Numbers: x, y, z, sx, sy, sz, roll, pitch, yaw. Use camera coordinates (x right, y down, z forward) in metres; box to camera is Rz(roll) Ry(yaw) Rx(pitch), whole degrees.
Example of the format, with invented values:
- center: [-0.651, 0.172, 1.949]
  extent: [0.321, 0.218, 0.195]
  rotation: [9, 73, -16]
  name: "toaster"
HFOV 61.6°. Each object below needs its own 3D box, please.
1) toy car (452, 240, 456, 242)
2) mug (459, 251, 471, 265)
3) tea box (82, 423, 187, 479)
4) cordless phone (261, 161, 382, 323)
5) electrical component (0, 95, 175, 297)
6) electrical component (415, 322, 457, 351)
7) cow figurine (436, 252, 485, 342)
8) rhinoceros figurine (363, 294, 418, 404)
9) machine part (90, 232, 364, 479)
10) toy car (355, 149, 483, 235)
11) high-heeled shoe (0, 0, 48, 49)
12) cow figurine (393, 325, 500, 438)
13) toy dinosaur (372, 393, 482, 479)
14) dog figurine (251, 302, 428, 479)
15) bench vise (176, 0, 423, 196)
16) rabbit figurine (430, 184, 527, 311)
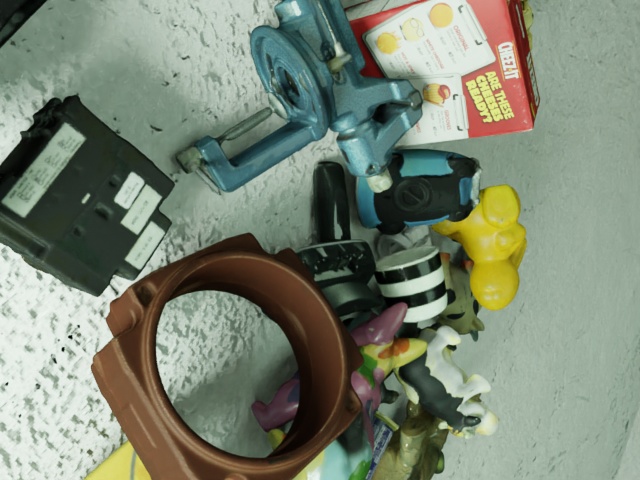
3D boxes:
- center: [0.194, -0.050, 0.835]
  extent: [0.202, 0.053, 0.089]
  rotation: [16, 84, -44]
  name: "toy car"
- center: [0.284, 0.022, 0.939]
  extent: [0.109, 0.081, 0.107]
  rotation: [47, 51, -33]
  name: "mug"
- center: [-0.119, 0.242, 0.462]
  extent: [0.169, 0.068, 0.098]
  rotation: [47, 53, 2]
  name: "tea box"
- center: [-0.002, -0.002, 0.620]
  extent: [0.146, 0.089, 0.184]
  rotation: [-6, 90, -47]
  name: "cordless phone"
- center: [-0.181, -0.025, 0.415]
  extent: [0.134, 0.058, 0.115]
  rotation: [49, 63, -41]
  name: "electrical component"
- center: [0.167, 0.165, 0.836]
  extent: [0.021, 0.094, 0.063]
  rotation: [-26, 78, -42]
  name: "electrical component"
- center: [0.206, 0.092, 0.853]
  extent: [0.194, 0.086, 0.127]
  rotation: [17, 78, -51]
  name: "cow figurine"
- center: [0.089, 0.131, 0.743]
  extent: [0.112, 0.073, 0.190]
  rotation: [47, 64, -30]
  name: "rhinoceros figurine"
- center: [-0.072, 0.107, 0.469]
  extent: [0.201, 0.087, 0.201]
  rotation: [-27, 80, -44]
  name: "machine part"
- center: [0.123, -0.078, 0.705]
  extent: [0.103, 0.162, 0.109]
  rotation: [-95, 177, -58]
  name: "toy car"
- center: [-0.193, -0.118, 0.350]
  extent: [0.145, 0.086, 0.248]
  rotation: [-14, 94, -34]
  name: "high-heeled shoe"
- center: [0.167, 0.203, 0.702]
  extent: [0.098, 0.068, 0.167]
  rotation: [-36, 97, -27]
  name: "cow figurine"
- center: [0.102, 0.330, 0.768]
  extent: [0.471, 0.105, 0.198]
  rotation: [-15, 111, -41]
  name: "toy dinosaur"
- center: [0.042, 0.173, 0.606]
  extent: [0.219, 0.192, 0.108]
  rotation: [-39, 120, -9]
  name: "dog figurine"
- center: [-0.023, -0.115, 0.534]
  extent: [0.241, 0.129, 0.223]
  rotation: [-35, 127, -15]
  name: "bench vise"
- center: [0.239, 0.015, 0.776]
  extent: [0.162, 0.122, 0.173]
  rotation: [8, 71, -64]
  name: "rabbit figurine"
